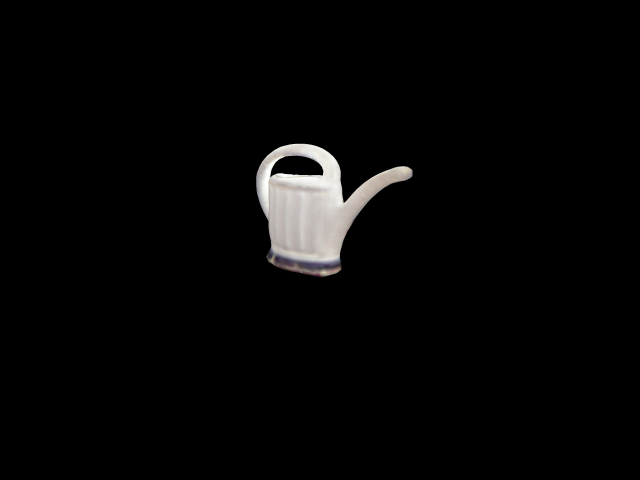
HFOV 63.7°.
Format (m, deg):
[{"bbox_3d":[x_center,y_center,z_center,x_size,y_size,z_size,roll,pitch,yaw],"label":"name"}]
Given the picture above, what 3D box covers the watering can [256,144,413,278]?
[{"bbox_3d":[0.003,-0.043,0.850,0.105,0.222,0.349,-12,18,-41],"label":"watering can"}]
